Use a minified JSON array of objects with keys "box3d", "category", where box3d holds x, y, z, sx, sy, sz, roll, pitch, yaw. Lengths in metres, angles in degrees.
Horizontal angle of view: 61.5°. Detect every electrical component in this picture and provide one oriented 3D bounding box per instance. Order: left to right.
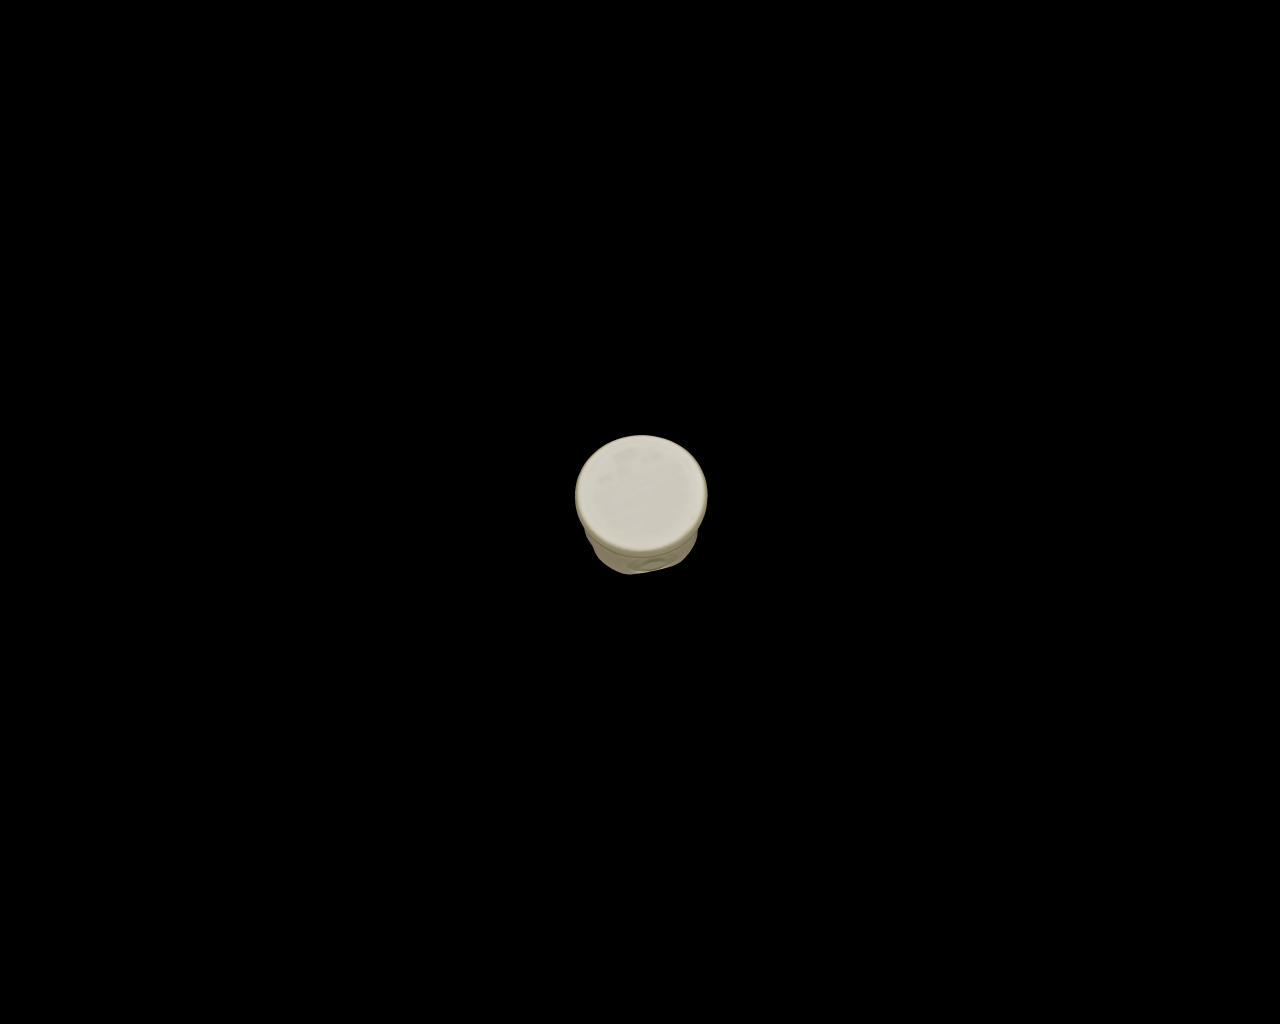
[{"box3d":[0.001,-0.003,0.650,0.080,0.080,0.051,0,-24,0],"category":"electrical component"}]
